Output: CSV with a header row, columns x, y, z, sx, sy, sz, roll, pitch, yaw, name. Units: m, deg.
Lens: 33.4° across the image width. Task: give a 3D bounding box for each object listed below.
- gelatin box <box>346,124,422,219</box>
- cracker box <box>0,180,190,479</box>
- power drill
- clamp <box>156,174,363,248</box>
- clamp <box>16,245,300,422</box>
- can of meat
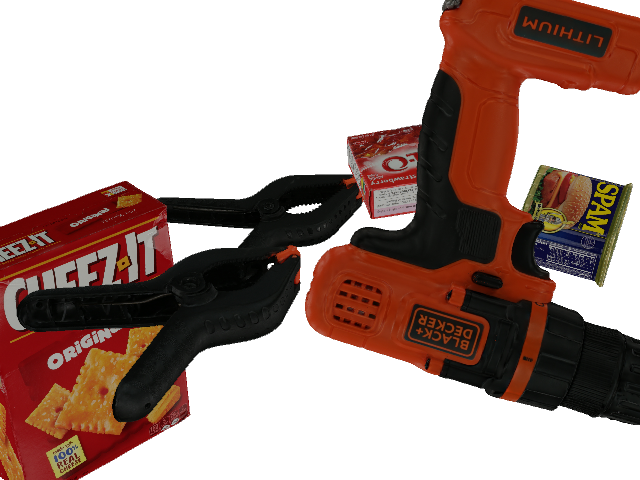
x,y,z,sx,sy,sz,roll,pitch,yaw,name
0.070,-0.053,0.775,0.089,0.030,0.073,-10,38,-6,gelatin box
-0.194,0.081,0.858,0.163,0.214,0.072,-25,37,-36,cracker box
0.102,-0.016,0.504,0.184,0.188,0.057,16,5,1,power drill
-0.050,-0.012,1.034,0.209,0.036,0.165,-15,42,-12,clamp
-0.075,0.046,0.615,0.171,0.039,0.120,-17,42,-26,clamp
0.223,-0.016,0.951,0.084,0.057,0.102,16,47,17,can of meat
